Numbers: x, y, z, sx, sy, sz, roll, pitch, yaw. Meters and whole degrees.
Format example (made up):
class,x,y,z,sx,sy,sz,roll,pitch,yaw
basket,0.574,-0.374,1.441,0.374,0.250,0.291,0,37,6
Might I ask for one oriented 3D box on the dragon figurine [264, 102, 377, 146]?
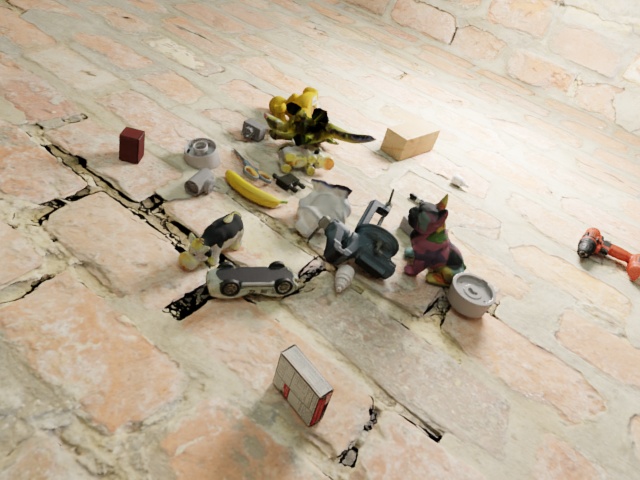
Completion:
class,x,y,z,sx,sy,sz,roll,pitch,yaw
dragon figurine,-0.004,-0.336,1.602,0.411,0.121,0.243,18,8,15

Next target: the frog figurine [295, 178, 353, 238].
class,x,y,z,sx,sy,sz,roll,pitch,yaw
frog figurine,0.004,-0.068,1.342,0.137,0.162,0.121,25,-18,0
